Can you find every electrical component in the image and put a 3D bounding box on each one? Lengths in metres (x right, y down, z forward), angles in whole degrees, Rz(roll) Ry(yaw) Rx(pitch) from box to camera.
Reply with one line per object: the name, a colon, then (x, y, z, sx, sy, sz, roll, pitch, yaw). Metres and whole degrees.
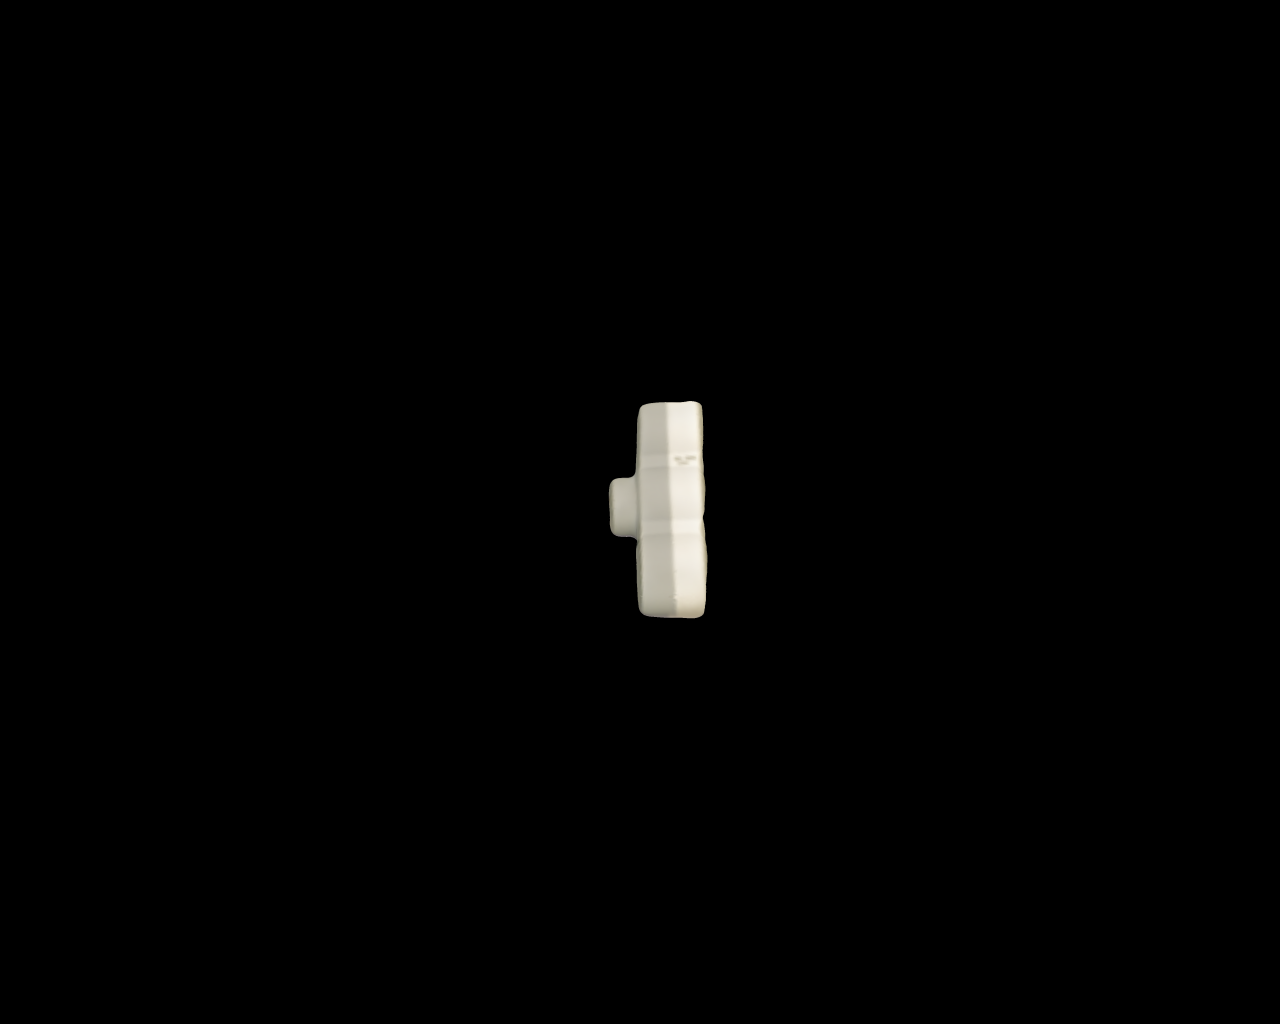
electrical component: (0.001, -0.003, 0.650, 0.074, 0.138, 0.052, 0, -24, 0)
